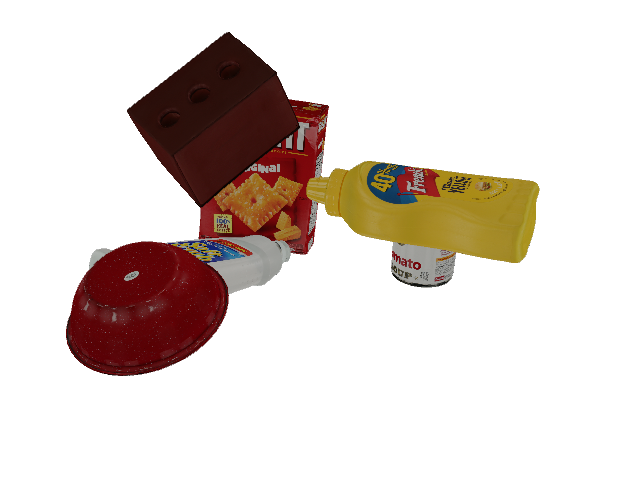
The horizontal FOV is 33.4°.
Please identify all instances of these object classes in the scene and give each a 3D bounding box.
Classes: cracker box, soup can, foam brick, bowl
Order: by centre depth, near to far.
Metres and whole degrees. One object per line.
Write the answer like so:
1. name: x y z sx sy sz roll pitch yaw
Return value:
1. foam brick: -0.062 -0.070 0.619 0.053 0.078 0.051 44 -10 33
2. bowl: -0.171 0.051 1.011 0.162 0.055 0.162 -8 40 7
3. soup can: 0.110 -0.010 1.121 0.068 0.102 0.068 2 25 -1
4. cracker box: -0.084 -0.096 1.531 0.164 0.214 0.072 9 22 7

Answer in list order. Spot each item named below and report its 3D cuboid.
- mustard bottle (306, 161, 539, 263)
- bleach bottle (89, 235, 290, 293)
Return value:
1. mustard bottle: 0.081 -0.030 0.892 0.192 0.058 0.096 9 30 16
2. bleach bottle: -0.143 0.032 1.272 0.250 0.068 0.103 -13 30 -42
